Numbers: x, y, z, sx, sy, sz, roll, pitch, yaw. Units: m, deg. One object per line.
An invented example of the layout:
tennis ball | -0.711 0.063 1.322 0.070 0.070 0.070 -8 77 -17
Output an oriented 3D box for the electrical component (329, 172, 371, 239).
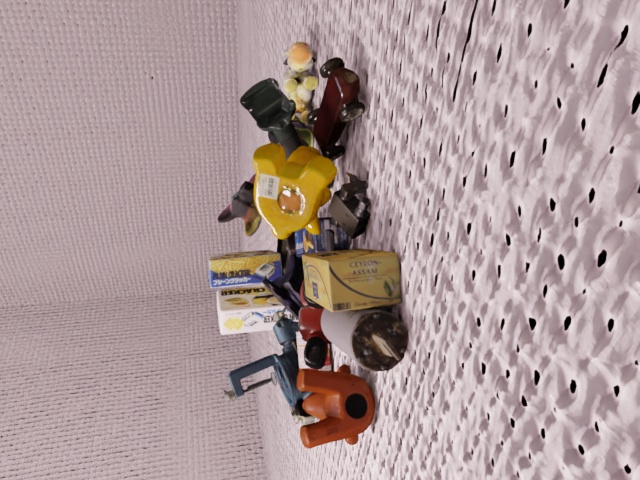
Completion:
electrical component | 0.047 -0.051 0.804 0.078 0.045 0.102 46 151 26

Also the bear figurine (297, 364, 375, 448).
bear figurine | 0.010 0.265 0.878 0.196 0.132 0.120 142 126 -68

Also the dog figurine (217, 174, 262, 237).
dog figurine | -0.133 -0.077 1.205 0.219 0.109 0.191 -51 -17 -37

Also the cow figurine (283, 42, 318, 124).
cow figurine | -0.042 -0.325 1.075 0.098 0.068 0.167 -97 12 -45

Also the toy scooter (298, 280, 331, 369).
toy scooter | 0.005 0.139 0.976 0.135 0.075 0.183 35 -122 -76

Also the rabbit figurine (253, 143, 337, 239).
rabbit figurine | -0.028 -0.082 0.841 0.173 0.122 0.162 -74 -14 -59

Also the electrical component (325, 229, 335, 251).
electrical component | 0.035 0.041 0.868 0.075 0.048 0.119 -164 71 -76

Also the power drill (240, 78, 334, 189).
power drill | -0.069 -0.192 0.984 0.232 0.086 0.207 54 173 33

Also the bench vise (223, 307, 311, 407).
bench vise | -0.099 0.270 1.161 0.223 0.241 0.129 68 161 8

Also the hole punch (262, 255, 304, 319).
hole punch | -0.041 0.103 1.066 0.142 0.092 0.116 53 173 -21

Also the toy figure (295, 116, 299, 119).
toy figure | -0.087 -0.217 1.276 0.180 0.082 0.089 99 161 -53

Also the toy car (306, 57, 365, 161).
toy car | 0.024 -0.194 0.830 0.089 0.053 0.202 63 165 12

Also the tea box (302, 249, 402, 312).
tea box | 0.038 0.050 0.742 0.170 0.098 0.068 -173 78 -76

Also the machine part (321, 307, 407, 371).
machine part | 0.054 0.123 0.734 0.243 0.079 0.079 -177 83 -79

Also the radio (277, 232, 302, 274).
radio | -0.054 0.036 1.211 0.229 0.073 0.131 99 164 -53

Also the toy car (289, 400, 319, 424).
toy car | -0.041 0.327 1.247 0.056 0.073 0.202 110 154 -55

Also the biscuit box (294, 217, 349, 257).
biscuit box | -0.002 -0.003 0.996 0.203 0.059 0.062 161 105 -78
